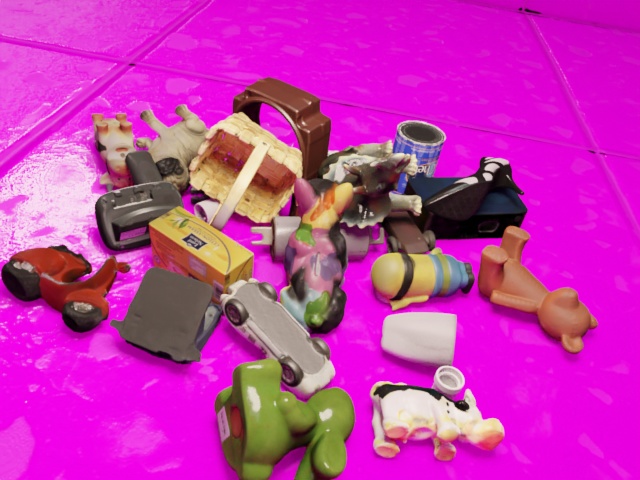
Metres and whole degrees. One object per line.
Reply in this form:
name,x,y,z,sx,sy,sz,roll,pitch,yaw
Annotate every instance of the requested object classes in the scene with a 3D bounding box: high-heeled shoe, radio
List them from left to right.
high-heeled shoe,0.278,-0.114,1.037,0.249,0.086,0.145,-7,38,-23
radio,0.295,-0.066,1.098,0.230,0.073,0.131,-3,41,-12

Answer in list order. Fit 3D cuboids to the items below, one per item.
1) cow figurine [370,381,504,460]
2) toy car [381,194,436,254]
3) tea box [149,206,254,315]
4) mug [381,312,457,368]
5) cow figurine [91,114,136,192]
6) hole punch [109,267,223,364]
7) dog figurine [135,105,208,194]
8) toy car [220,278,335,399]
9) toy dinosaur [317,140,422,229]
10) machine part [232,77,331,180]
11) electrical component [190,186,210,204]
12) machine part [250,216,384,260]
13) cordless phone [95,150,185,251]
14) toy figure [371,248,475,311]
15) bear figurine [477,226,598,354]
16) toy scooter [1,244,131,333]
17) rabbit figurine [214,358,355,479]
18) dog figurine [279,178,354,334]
cow figurine,0.151,0.232,0.709,0.167,0.068,0.098,5,33,-7
toy car,0.150,-0.026,1.032,0.089,0.053,0.202,-7,37,-13
tea box,-0.189,0.031,0.857,0.170,0.098,0.068,32,45,23
mug,0.149,0.141,0.811,0.107,0.080,0.109,7,14,10
cow figurine,-0.402,-0.172,1.062,0.085,0.127,0.195,-11,29,-24
hole punch,-0.211,0.114,0.775,0.142,0.092,0.116,19,70,8
dog figurine,-0.276,-0.167,1.099,0.172,0.121,0.191,-18,60,-25
toy car,-0.062,0.135,0.769,0.202,0.056,0.073,44,48,18
toy dinosaur,0.063,-0.121,1.018,0.192,0.131,0.405,-3,16,-19
machine part,-0.084,-0.210,1.092,0.202,0.200,0.087,28,45,21
electrical component,-0.209,-0.090,1.061,0.094,0.021,0.063,-2,40,-15
machine part,-0.002,-0.003,0.954,0.243,0.079,0.079,1,40,-13
cordless phone,-0.325,-0.081,0.933,0.146,0.088,0.184,-17,65,-30
toy figure,0.172,0.058,0.905,0.180,0.089,0.082,-2,32,-11
bear figurine,0.363,0.084,0.886,0.120,0.131,0.196,-30,47,-35
toy scooter,-0.369,0.055,0.809,0.184,0.075,0.135,26,42,15
rabbit figurine,-0.022,0.222,0.648,0.170,0.121,0.159,4,40,-30
dog figurine,-0.004,0.013,0.823,0.109,0.219,0.192,5,38,0
